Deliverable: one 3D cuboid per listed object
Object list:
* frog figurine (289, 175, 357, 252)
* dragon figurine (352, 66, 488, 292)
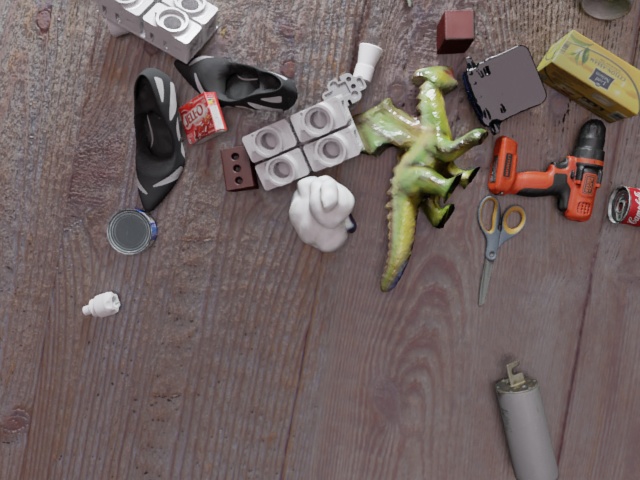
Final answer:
[{"bbox_3d":[0.003,-0.045,0.888,0.122,0.160,0.137,-14,91,5],"label":"frog figurine"},{"bbox_3d":[0.142,-0.136,0.928,0.245,0.121,0.410,35,90,19],"label":"dragon figurine"}]
